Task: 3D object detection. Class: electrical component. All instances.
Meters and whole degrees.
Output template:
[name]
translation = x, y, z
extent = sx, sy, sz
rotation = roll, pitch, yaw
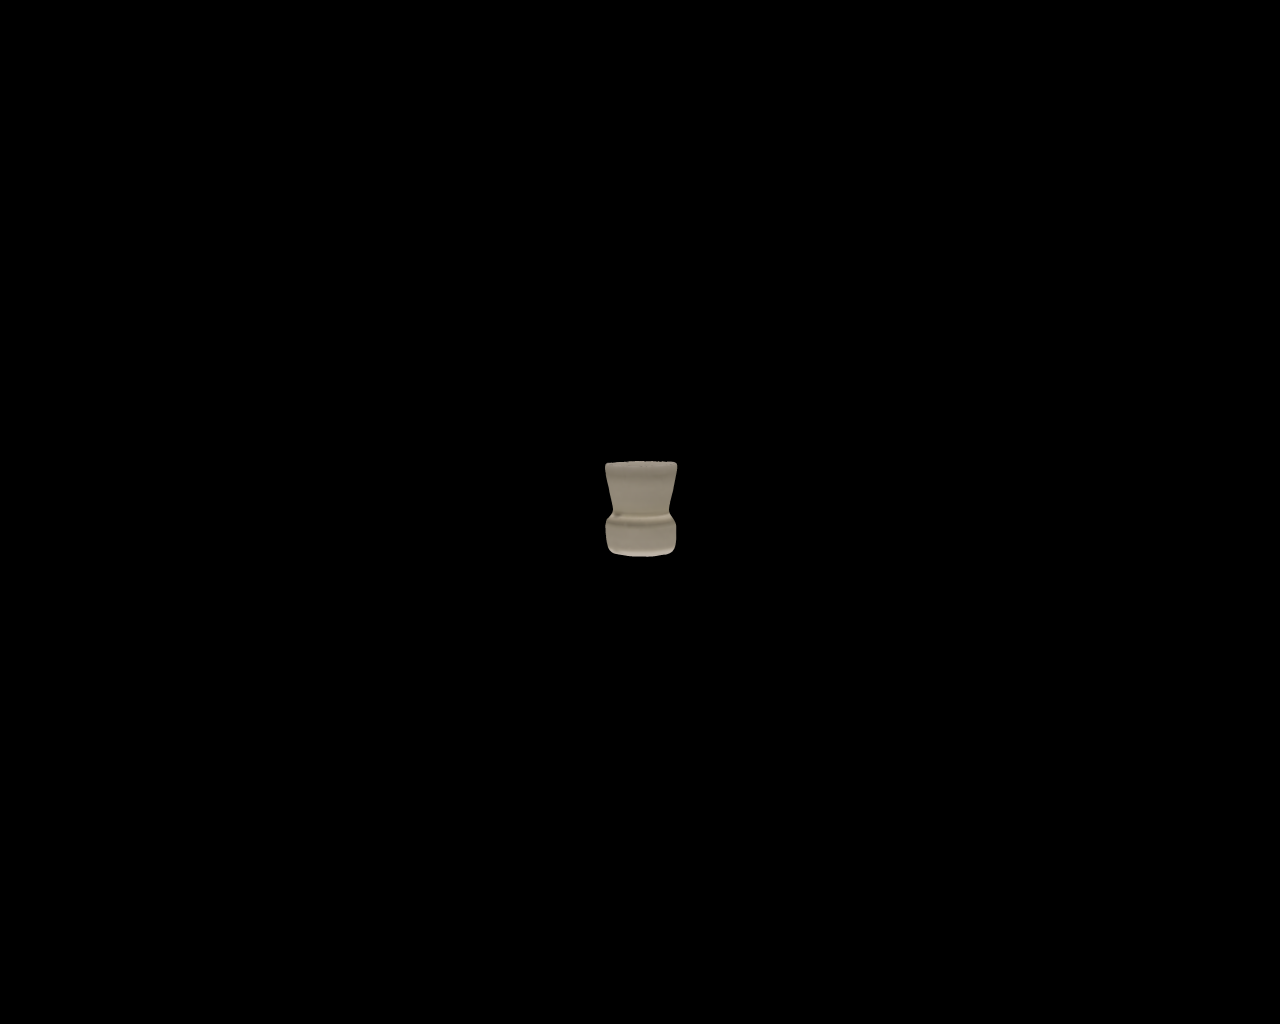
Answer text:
[electrical component]
translation = 0.001, -0.003, 0.650
extent = 0.045, 0.055, 0.045
rotation = 0, 7, 0
